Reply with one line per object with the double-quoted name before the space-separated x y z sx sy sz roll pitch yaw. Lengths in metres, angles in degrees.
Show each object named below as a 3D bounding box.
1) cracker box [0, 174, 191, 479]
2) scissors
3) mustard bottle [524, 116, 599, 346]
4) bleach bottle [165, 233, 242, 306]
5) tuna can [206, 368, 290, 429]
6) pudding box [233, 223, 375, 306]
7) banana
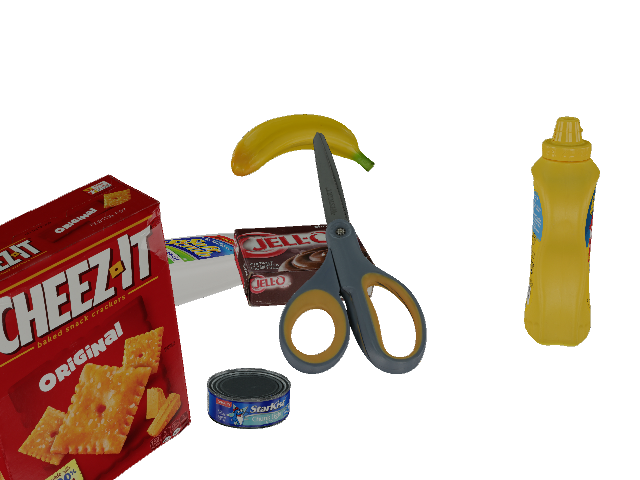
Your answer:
"cracker box" -0.182 0.084 0.777 0.072 0.214 0.163 24 41 36
"scissors" -0.002 0.009 0.676 0.096 0.202 0.016 -20 -39 -14
"mustard bottle" 0.210 -0.012 0.927 0.058 0.192 0.096 3 18 12
"bleach bottle" -0.146 0.027 1.287 0.250 0.068 0.103 -14 30 -43
"tuna can" -0.073 0.161 1.090 0.086 0.034 0.086 2 14 -1
"pudding box" -0.016 0.020 0.949 0.113 0.039 0.090 -1 26 -13
"banana" -0.025 -0.102 1.111 0.197 0.037 0.070 -7 49 -43
